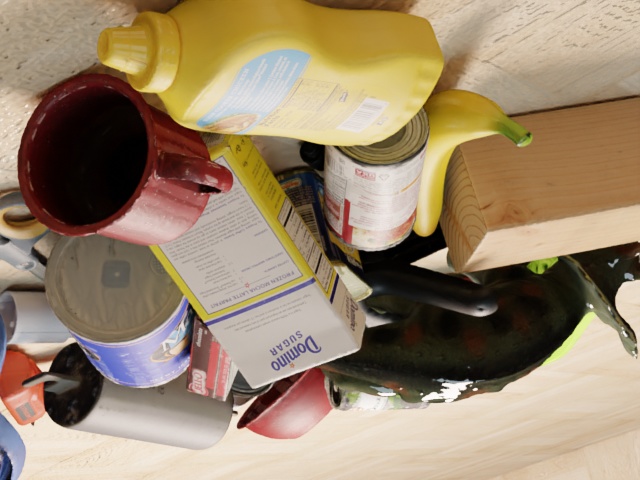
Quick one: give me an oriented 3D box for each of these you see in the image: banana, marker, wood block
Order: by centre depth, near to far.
[{"bbox_3d":[0.084,-0.058,0.749,0.037,0.069,0.198,-23,170,-18],"label":"banana"},{"bbox_3d":[0.012,-0.048,0.795,0.020,0.020,0.121,-20,159,13],"label":"marker"},{"bbox_3d":[0.200,-0.045,0.826,0.206,0.091,0.090,-10,159,-12],"label":"wood block"}]

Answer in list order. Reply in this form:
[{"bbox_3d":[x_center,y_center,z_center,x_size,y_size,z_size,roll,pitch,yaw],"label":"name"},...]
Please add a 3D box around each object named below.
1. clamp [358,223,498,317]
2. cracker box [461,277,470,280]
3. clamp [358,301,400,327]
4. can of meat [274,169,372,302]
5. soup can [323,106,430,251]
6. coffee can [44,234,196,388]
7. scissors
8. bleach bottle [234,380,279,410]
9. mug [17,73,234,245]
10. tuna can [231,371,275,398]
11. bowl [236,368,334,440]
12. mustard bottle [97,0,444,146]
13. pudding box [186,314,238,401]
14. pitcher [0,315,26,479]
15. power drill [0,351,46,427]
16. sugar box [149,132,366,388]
[{"bbox_3d":[0.050,0.026,0.890,0.210,0.164,0.036,-9,115,4],"label":"clamp"},{"bbox_3d":[0.111,0.110,1.199,0.164,0.072,0.214,-7,158,-15],"label":"cracker box"},{"bbox_3d":[0.034,0.068,1.015,0.171,0.039,0.120,25,142,-24],"label":"clamp"},{"bbox_3d":[-0.005,0.001,0.817,0.057,0.084,0.102,-19,159,13],"label":"can of meat"},{"bbox_3d":[0.036,-0.047,0.723,0.068,0.068,0.102,-11,149,-8],"label":"soup can"},{"bbox_3d":[-0.145,0.049,0.821,0.102,0.103,0.140,-12,160,-5],"label":"coffee can"},{"bbox_3d":[-0.208,0.005,0.790,0.096,0.016,0.201,-21,159,17],"label":"scissors"},{"bbox_3d":[-0.072,0.131,1.147,0.102,0.068,0.251,2,152,-48],"label":"bleach bottle"},{"bbox_3d":[-0.105,-0.041,0.624,0.117,0.093,0.081,3,173,24],"label":"mug"},{"bbox_3d":[-0.075,0.111,1.055,0.086,0.086,0.033,-29,-169,35],"label":"tuna can"},{"bbox_3d":[-0.016,0.165,1.160,0.162,0.055,0.162,-44,-177,3],"label":"bowl"},{"bbox_3d":[-0.031,-0.095,0.588,0.191,0.058,0.096,1,154,-36],"label":"mustard bottle"},{"bbox_3d":[-0.070,0.058,0.852,0.039,0.113,0.090,19,136,5],"label":"pudding box"},{"bbox_3d":[-0.319,0.130,0.873,0.149,0.145,0.243,-4,154,-28],"label":"pitcher"},{"bbox_3d":[-0.213,0.122,1.034,0.187,0.057,0.184,-10,155,-9],"label":"power drill"},{"bbox_3d":[-0.051,0.014,0.729,0.093,0.048,0.176,-22,117,23],"label":"sugar box"}]
